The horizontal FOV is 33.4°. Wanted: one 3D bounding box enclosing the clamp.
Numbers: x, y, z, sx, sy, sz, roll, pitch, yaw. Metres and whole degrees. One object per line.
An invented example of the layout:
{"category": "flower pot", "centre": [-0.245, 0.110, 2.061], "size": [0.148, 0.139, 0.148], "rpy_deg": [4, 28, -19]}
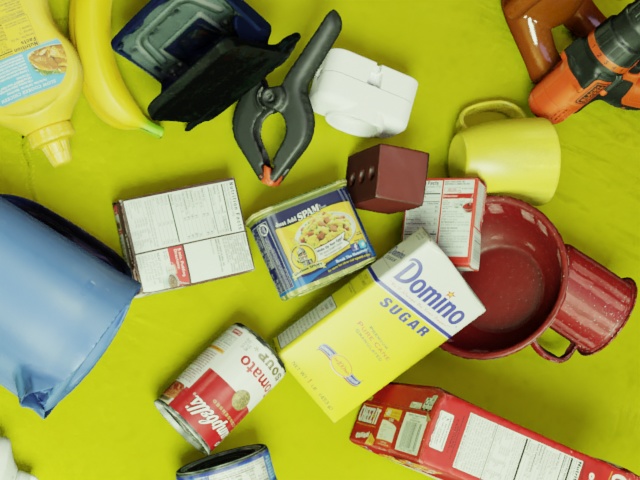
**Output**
{"category": "clamp", "centre": [-0.051, -0.138, 0.998], "size": [0.120, 0.039, 0.171], "rpy_deg": [12, 90, 21]}

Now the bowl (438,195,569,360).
{"category": "bowl", "centre": [0.167, 0.041, 1.033], "size": [0.055, 0.162, 0.162], "rpy_deg": [32, 68, -59]}

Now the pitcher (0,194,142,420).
{"category": "pitcher", "centre": [-0.272, 0.018, 0.862], "size": [0.243, 0.149, 0.145], "rpy_deg": [36, 80, -4]}

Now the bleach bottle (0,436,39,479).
{"category": "bleach bottle", "centre": [-0.343, 0.149, 0.857], "size": [0.250, 0.068, 0.102], "rpy_deg": [29, 76, -18]}

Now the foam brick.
{"category": "foam brick", "centre": [0.062, -0.057, 1.020], "size": [0.051, 0.078, 0.053], "rpy_deg": [10, 80, -21]}

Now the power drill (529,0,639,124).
{"category": "power drill", "centre": [0.328, -0.177, 1.077], "size": [0.187, 0.185, 0.057], "rpy_deg": [2, 61, -35]}

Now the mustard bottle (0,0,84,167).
{"category": "mustard bottle", "centre": [-0.258, -0.154, 0.920], "size": [0.096, 0.058, 0.191], "rpy_deg": [-22, 93, -3]}

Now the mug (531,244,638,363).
{"category": "mug", "centre": [0.251, 0.067, 1.073], "size": [0.081, 0.093, 0.117], "rpy_deg": [33, 86, -9]}

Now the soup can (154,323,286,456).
{"category": "soup can", "centre": [-0.088, 0.132, 0.948], "size": [0.102, 0.069, 0.068], "rpy_deg": [-45, 100, -19]}

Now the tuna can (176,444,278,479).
{"category": "tuna can", "centre": [-0.082, 0.207, 0.933], "size": [0.086, 0.086, 0.034], "rpy_deg": [-15, 88, -21]}

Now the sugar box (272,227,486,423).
{"category": "sugar box", "centre": [0.054, 0.078, 0.979], "size": [0.176, 0.048, 0.093], "rpy_deg": [-37, 110, 6]}

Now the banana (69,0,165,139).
{"category": "banana", "centre": [-0.194, -0.183, 0.964], "size": [0.069, 0.037, 0.198], "rpy_deg": [-12, 90, -43]}

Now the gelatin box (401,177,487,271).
{"category": "gelatin box", "centre": [0.118, -0.016, 1.025], "size": [0.030, 0.073, 0.089], "rpy_deg": [29, 65, -58]}

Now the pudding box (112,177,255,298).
{"category": "pudding box", "centre": [-0.123, -0.003, 0.967], "size": [0.113, 0.039, 0.090], "rpy_deg": [-12, 89, -23]}

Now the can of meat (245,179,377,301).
{"category": "can of meat", "centre": [-0.006, 0.001, 0.993], "size": [0.102, 0.058, 0.084], "rpy_deg": [-22, 85, -21]}

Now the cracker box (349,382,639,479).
{"category": "cracker box", "centre": [0.156, 0.200, 0.980], "size": [0.213, 0.164, 0.072], "rpy_deg": [25, 78, -16]}
